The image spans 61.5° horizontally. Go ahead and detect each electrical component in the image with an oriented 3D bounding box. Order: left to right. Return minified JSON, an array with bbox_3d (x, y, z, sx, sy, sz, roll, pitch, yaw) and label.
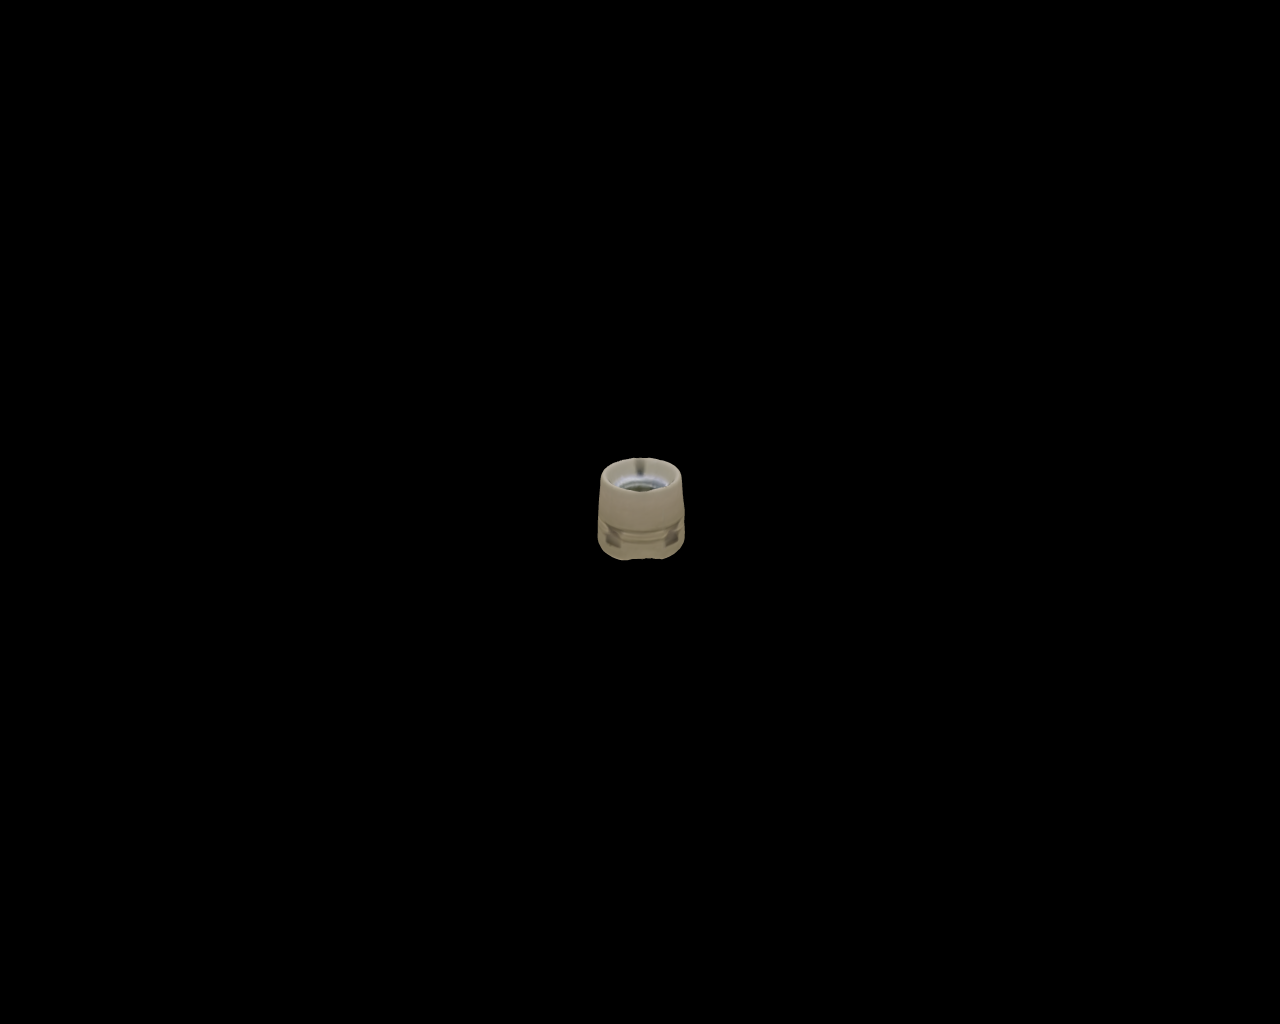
[{"bbox_3d":[0.001,-0.003,0.650,0.055,0.047,0.055,0,28,0],"label":"electrical component"}]
